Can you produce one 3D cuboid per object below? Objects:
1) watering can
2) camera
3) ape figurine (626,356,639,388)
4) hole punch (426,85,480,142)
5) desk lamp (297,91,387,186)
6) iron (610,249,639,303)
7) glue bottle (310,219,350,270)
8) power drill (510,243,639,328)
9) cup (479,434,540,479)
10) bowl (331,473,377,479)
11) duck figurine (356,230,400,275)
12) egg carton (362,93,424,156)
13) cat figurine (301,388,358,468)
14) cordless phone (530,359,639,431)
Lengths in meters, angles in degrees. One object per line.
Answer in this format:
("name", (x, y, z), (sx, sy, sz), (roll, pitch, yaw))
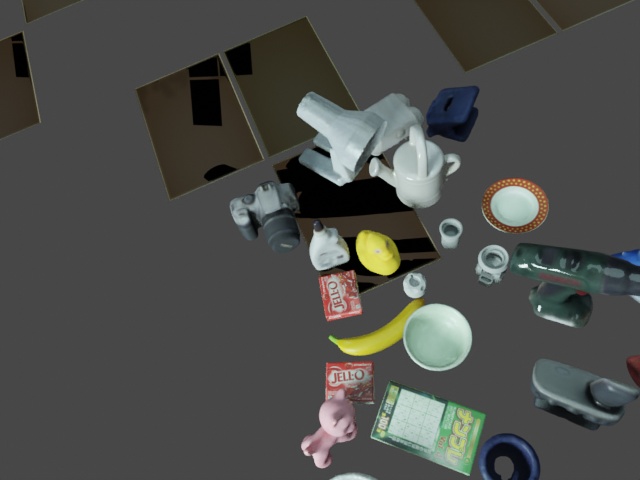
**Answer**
("watering can", (0.189, -0.148, 1.138), (0.173, 0.194, 0.100), (-28, 62, -3))
("camera", (-0.106, -0.043, 1.195), (0.143, 0.101, 0.136), (-20, 62, 0))
("ape figurine", (0.556, 0.209, 0.952), (0.077, 0.092, 0.076), (17, 69, 18))
("hole punch", (0.286, -0.280, 1.243), (0.101, 0.091, 0.109), (19, 69, 19))
("desk lamp", (0.038, -0.205, 1.183), (0.202, 0.214, 0.118), (30, 73, 22))
("iron", (0.624, 0.063, 0.983), (0.257, 0.142, 0.119), (24, 71, 21))
("glue bottle", (0.010, 0.004, 1.109), (0.078, 0.173, 0.037), (-16, 62, 3))
("power drill", (0.437, 0.077, 0.973), (0.229, 0.209, 0.076), (16, 68, 18))
("cup", (0.294, 0.376, 0.918), (0.091, 0.095, 0.118), (20, 69, 19))
("bowl", (0.059, 0.470, 0.927), (0.167, 0.075, 0.167), (-4, 64, 9))
("duck figurine", (0.112, 0.013, 1.135), (0.077, 0.086, 0.104), (-39, 64, -9))
("egg carton", (0.149, -0.256, 1.269), (0.150, 0.069, 0.107), (-34, 63, -7))
("cat figurine", (0.018, 0.322, 0.983), (0.067, 0.118, 0.128), (38, 76, 24))
("cordless phone", (0.420, 0.231, 0.914), (0.147, 0.185, 0.094), (16, 68, 18))
